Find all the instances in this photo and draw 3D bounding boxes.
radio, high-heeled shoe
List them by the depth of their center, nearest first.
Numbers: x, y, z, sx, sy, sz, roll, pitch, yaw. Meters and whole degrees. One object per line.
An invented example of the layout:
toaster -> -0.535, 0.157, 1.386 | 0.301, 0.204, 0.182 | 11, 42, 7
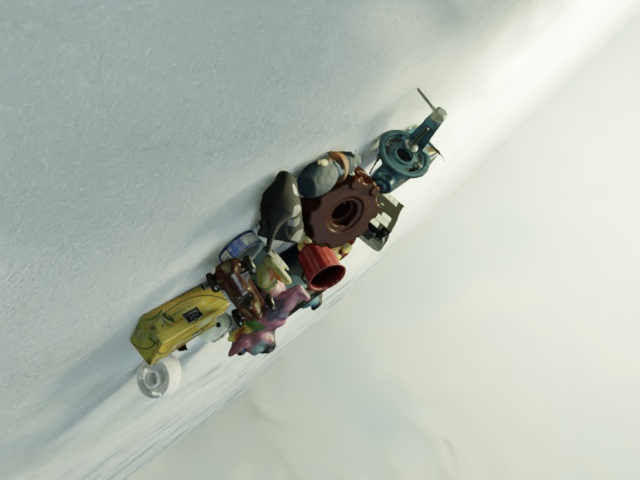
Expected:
high-heeled shoe -> -0.063, -0.063, 0.972 | 0.249, 0.086, 0.145 | -69, 173, -77
radio -> -0.082, 0.108, 1.303 | 0.229, 0.131, 0.073 | -33, 163, -31

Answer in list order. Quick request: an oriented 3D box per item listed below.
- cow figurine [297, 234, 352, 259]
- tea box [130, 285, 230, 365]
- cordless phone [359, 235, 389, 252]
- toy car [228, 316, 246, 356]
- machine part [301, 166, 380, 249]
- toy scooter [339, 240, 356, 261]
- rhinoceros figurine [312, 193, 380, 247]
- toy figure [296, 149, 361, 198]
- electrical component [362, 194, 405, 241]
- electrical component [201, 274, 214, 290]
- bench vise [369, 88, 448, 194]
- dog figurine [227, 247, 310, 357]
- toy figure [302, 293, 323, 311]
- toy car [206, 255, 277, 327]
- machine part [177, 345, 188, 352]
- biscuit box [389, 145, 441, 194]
cow figurine -> -0.002, -0.005, 1.302 | 0.068, 0.098, 0.167 | -42, 150, 23
tea box -> -0.269, 0.157, 1.038 | 0.169, 0.068, 0.098 | -28, 162, -47
cordless phone -> 0.096, -0.026, 1.356 | 0.088, 0.147, 0.184 | -54, 168, 21
toy car -> -0.202, 0.241, 1.487 | 0.109, 0.103, 0.161 | -35, 172, -48
machine part -> 0.040, -0.062, 1.082 | 0.179, 0.056, 0.179 | -20, 137, -20
toy scooter -> 0.055, 0.008, 1.528 | 0.135, 0.075, 0.184 | -36, 168, 17
rhinoceros figurine -> 0.045, -0.066, 1.187 | 0.190, 0.112, 0.073 | -29, -147, 2
toy figure -> 0.019, -0.126, 0.967 | 0.154, 0.058, 0.064 | -38, 175, -43
electrical component -> 0.131, -0.067, 1.316 | 0.058, 0.115, 0.134 | -39, -167, 52
electrical component -> -0.183, 0.075, 1.048 | 0.063, 0.021, 0.094 | 1, -160, 46
bench vise -> 0.201, -0.204, 1.131 | 0.224, 0.129, 0.240 | -39, 173, -33
dog figurine -> -0.136, 0.144, 1.148 | 0.219, 0.191, 0.109 | -44, -158, 3
toy figure -> -0.071, 0.131, 1.416 | 0.180, 0.082, 0.089 | 20, 120, -29
toy car -> -0.142, 0.104, 1.014 | 0.089, 0.053, 0.201 | -26, 141, -7
machine part -> -0.281, 0.203, 1.250 | 0.139, 0.039, 0.084 | -42, 174, -5
biscuit box -> 0.223, -0.191, 1.391 | 0.203, 0.059, 0.062 | -35, 168, -32
